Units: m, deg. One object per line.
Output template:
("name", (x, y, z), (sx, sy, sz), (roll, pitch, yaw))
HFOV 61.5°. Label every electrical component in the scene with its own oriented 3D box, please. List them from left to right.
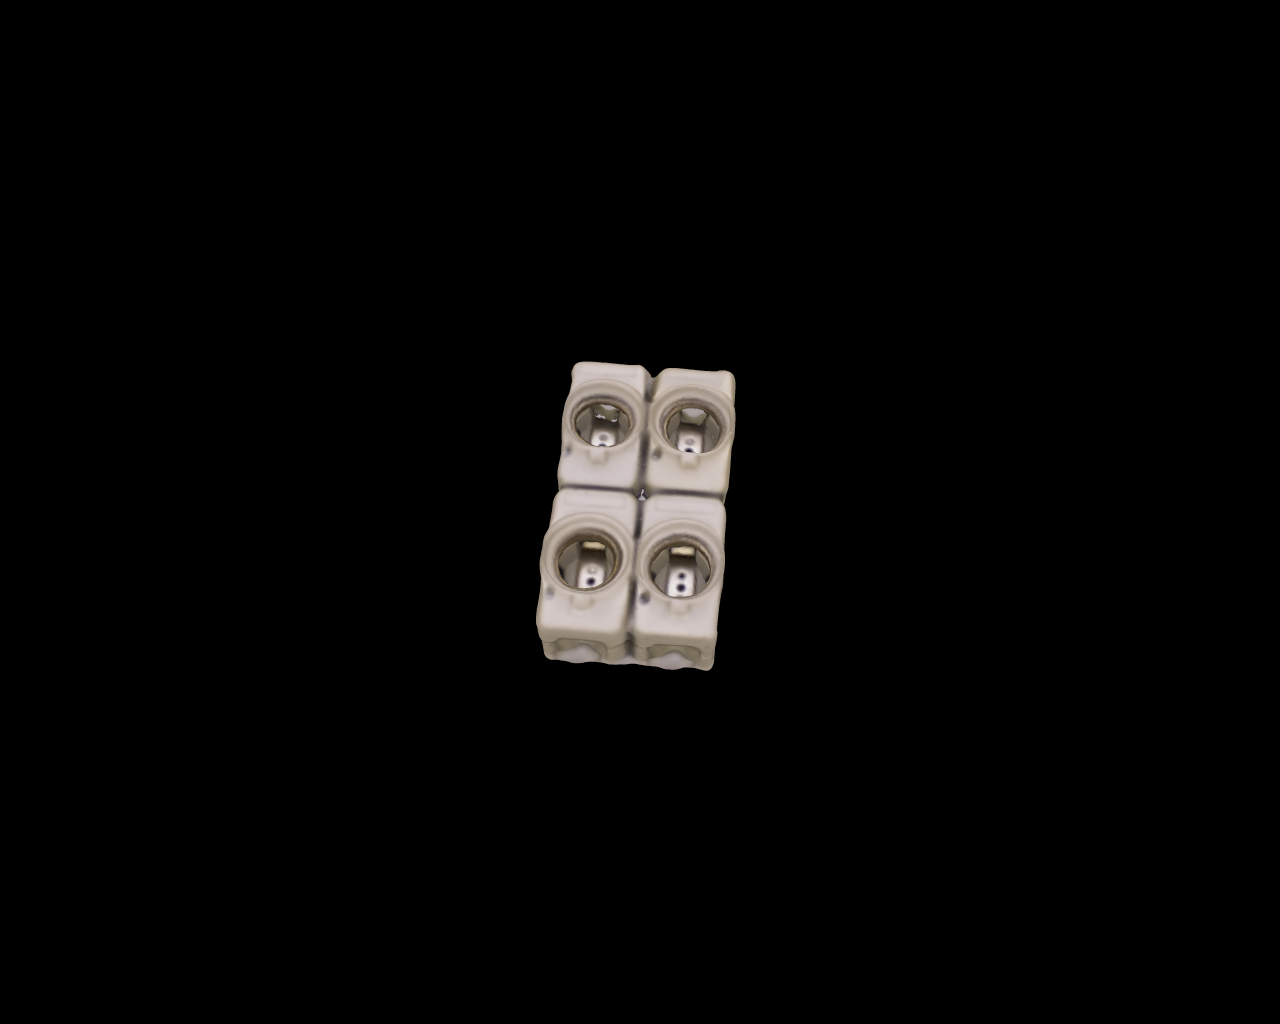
("electrical component", (0.001, -0.003, 0.650), (0.105, 0.186, 0.060), (4, -28, 2))
